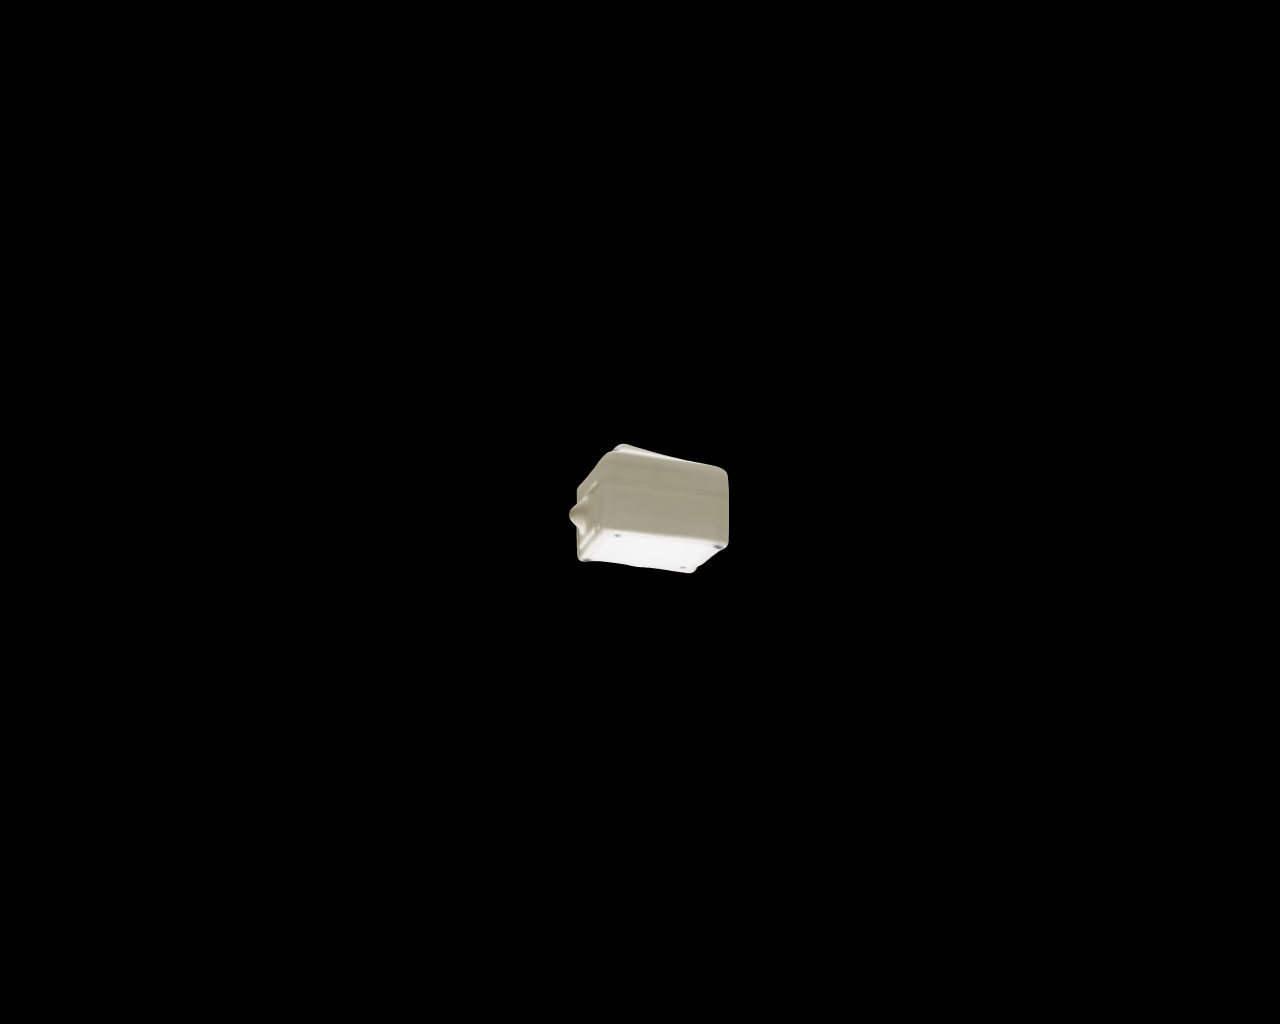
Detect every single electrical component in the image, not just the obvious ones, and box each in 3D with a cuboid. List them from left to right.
[{"bbox_3d":[0.001,-0.003,0.650,0.096,0.061,0.061,8,-24,-18],"label":"electrical component"}]
